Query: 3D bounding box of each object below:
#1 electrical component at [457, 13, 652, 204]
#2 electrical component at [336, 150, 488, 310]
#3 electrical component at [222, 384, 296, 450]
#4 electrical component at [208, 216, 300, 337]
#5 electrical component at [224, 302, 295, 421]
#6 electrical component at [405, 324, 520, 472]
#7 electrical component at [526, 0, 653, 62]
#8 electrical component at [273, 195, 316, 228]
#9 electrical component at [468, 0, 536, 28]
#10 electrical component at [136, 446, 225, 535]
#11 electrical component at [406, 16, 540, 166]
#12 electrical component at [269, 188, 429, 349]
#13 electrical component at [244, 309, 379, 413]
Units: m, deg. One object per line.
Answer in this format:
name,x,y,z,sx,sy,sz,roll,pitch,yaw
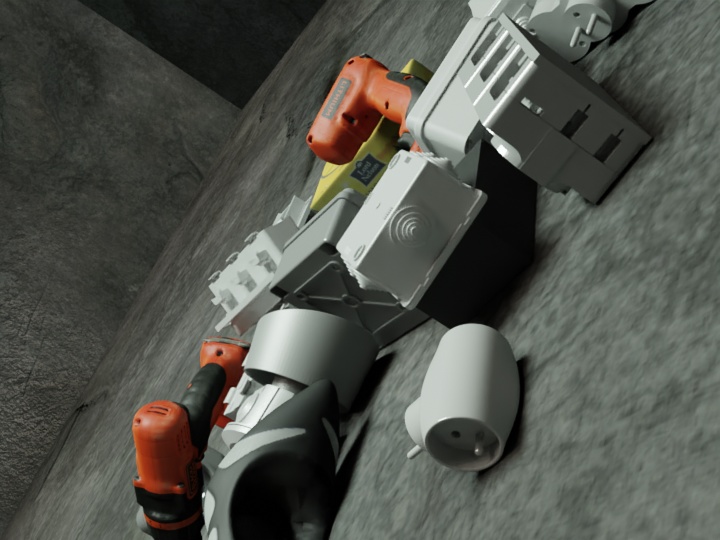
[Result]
electrical component,0.121,-0.108,0.713,0.061,0.089,0.150,-53,14,18
electrical component,0.030,-0.030,0.714,0.099,0.048,0.099,-56,14,4
electrical component,-0.063,0.131,0.838,0.051,0.080,0.080,-58,13,-27
electrical component,-0.091,0.005,1.026,0.079,0.063,0.121,-32,-6,-43
electrical component,-0.070,0.092,0.981,0.079,0.063,0.121,-36,25,56
electrical component,0.053,0.082,0.623,0.079,0.043,0.077,-47,17,36
electrical component,0.174,-0.196,0.804,0.138,0.052,0.073,-36,25,56
electrical component,-0.079,-0.018,1.254,0.079,0.063,0.121,-43,20,46
electrical component,0.142,-0.241,0.996,0.061,0.061,0.096,-51,15,23
electrical component,-0.176,0.221,1.074,0.059,0.054,0.095,-36,25,56
electrical component,0.095,-0.131,0.840,0.057,0.078,0.113,27,79,31
electrical component,0.001,0.003,0.840,0.109,0.109,0.056,-38,26,53
electrical component,-0.041,0.073,0.856,0.099,0.099,0.064,-22,43,67
